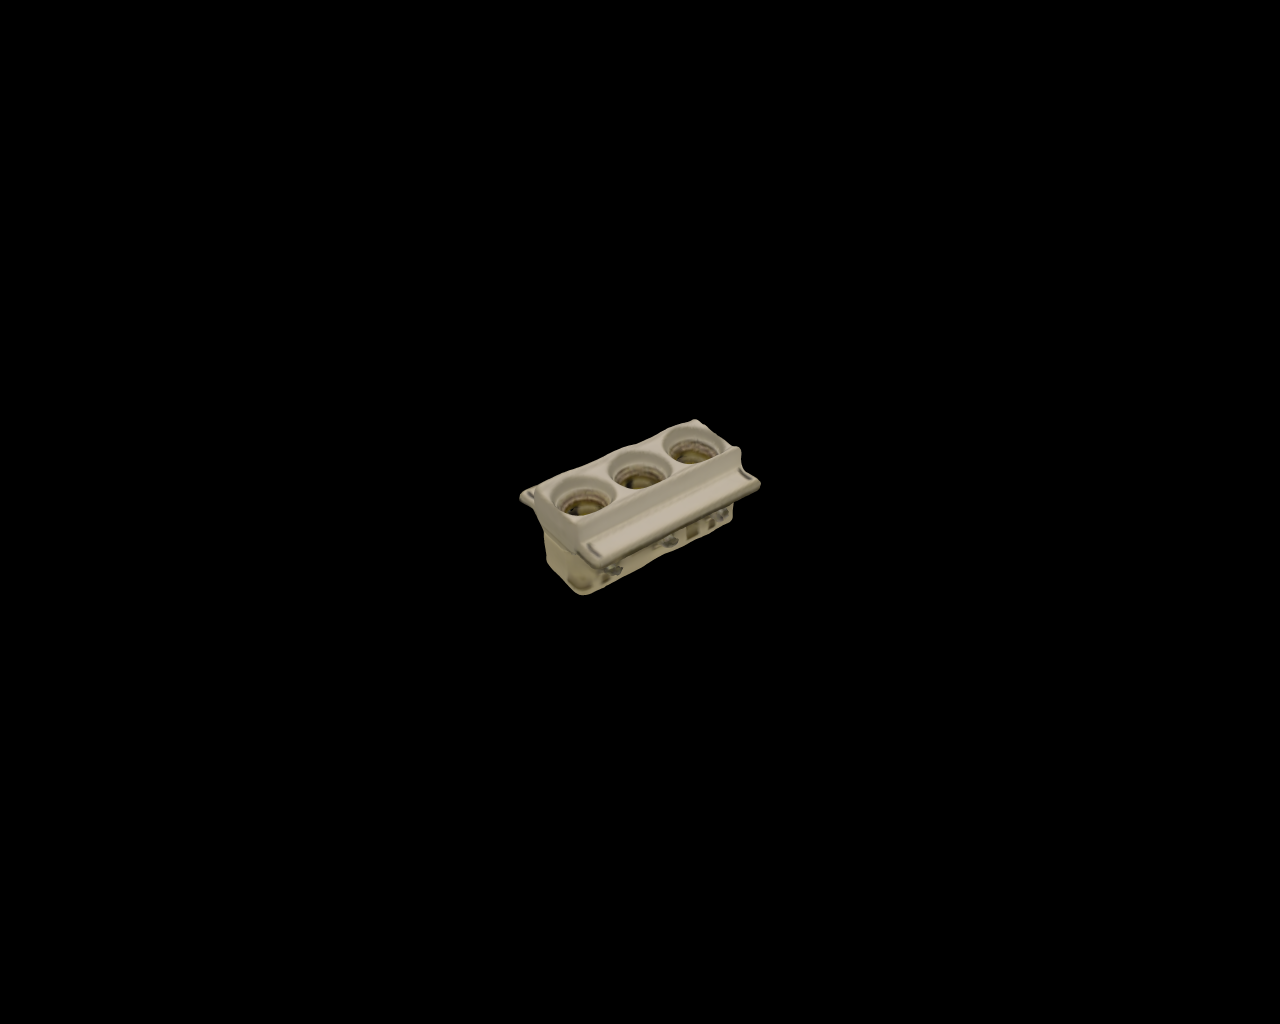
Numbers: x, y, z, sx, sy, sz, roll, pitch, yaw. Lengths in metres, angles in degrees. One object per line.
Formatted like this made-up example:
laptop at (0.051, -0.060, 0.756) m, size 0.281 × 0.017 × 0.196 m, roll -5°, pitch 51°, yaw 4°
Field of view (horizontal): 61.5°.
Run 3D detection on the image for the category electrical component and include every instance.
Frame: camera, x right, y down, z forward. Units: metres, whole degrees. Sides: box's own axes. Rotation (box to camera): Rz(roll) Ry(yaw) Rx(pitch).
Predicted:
electrical component at (0.001, -0.003, 0.650) m, size 0.121 × 0.063 × 0.079 m, roll -26°, pitch 46°, yaw -28°
